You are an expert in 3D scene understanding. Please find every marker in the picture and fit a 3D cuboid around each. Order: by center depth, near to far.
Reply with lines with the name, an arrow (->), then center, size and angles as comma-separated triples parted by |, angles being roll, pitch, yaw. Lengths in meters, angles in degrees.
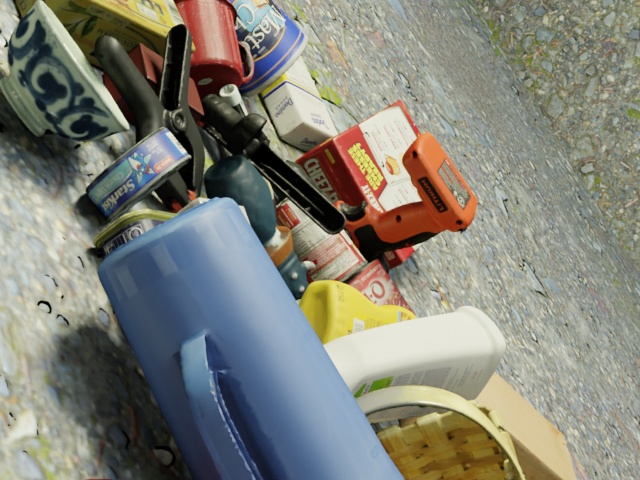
marker -> -0.077, -0.115, 1.134 | 0.121, 0.020, 0.020 | 66, 8, -46

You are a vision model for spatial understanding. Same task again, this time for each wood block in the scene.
wood block -> 0.180, 0.212, 1.149 | 0.206, 0.090, 0.091 | 42, 25, -30

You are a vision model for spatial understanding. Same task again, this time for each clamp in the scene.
clamp -> -0.144, -0.108, 0.938 | 0.120, 0.039, 0.171 | -11, 92, -52
clamp -> -0.062, -0.086, 1.044 | 0.164, 0.036, 0.210 | 49, -8, -35

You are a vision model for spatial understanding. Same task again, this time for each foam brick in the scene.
foam brick -> -0.158, -0.138, 1.014 | 0.078, 0.051, 0.053 | 32, 30, -44

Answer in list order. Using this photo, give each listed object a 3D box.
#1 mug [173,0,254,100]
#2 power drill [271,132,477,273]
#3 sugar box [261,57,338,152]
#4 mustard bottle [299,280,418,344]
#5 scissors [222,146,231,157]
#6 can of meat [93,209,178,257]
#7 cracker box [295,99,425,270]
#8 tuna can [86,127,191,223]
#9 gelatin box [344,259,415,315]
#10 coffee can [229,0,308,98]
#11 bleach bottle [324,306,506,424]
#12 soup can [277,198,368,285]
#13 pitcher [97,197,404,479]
mug -> -0.117, -0.194, 1.117 | 0.117, 0.093, 0.081 | 12, 57, -44
power drill -> 0.056, -0.039, 1.130 | 0.184, 0.188, 0.057 | 52, 36, -13
sugar box -> -0.042, -0.195, 1.345 | 0.093, 0.048, 0.176 | 20, 44, -56
mustard bottle -> 0.057, 0.108, 1.036 | 0.191, 0.058, 0.096 | 23, 70, -42
scissors -> -0.098, -0.122, 1.163 | 0.096, 0.016, 0.202 | 13, 46, -59
can of meat -> -0.119, 0.029, 0.844 | 0.101, 0.058, 0.084 | 10, 51, -60
cracker box -> 0.076, -0.066, 1.302 | 0.164, 0.072, 0.213 | 60, 33, -4
tuna can -> -0.147, -0.053, 0.865 | 0.034, 0.086, 0.086 | 51, 22, -5
gelatin box -> 0.047, 0.074, 1.104 | 0.089, 0.030, 0.073 | -38, 96, -38
coffee can -> -0.097, -0.250, 1.233 | 0.140, 0.103, 0.102 | 46, 23, -21
bleach bottle -> 0.047, 0.115, 0.930 | 0.250, 0.103, 0.068 | -1, 37, -41
soup can -> -0.007, 0.001, 1.098 | 0.102, 0.069, 0.068 | 55, 22, 0
pitcher -> -0.053, 0.099, 0.725 | 0.144, 0.149, 0.243 | -29, 92, -33
